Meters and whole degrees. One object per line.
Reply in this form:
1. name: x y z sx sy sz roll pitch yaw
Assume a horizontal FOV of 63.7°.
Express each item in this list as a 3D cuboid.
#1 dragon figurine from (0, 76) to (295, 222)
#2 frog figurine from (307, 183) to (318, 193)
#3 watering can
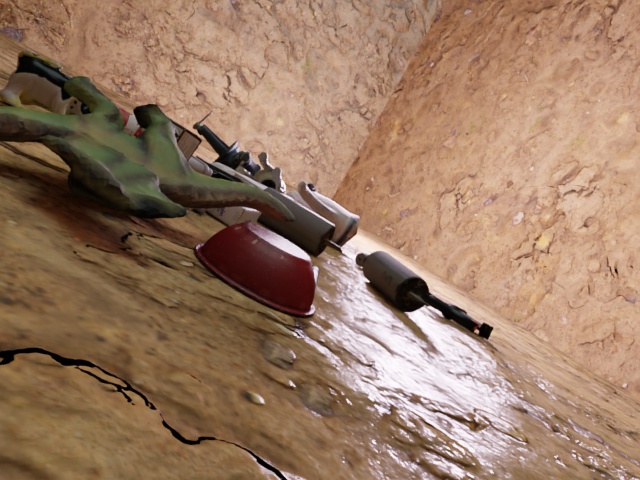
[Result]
1. dragon figurine: -0.189 -0.065 0.546 0.408 0.121 0.247 20 17 -19
2. frog figurine: -0.024 -0.094 1.731 0.138 0.124 0.157 22 -40 58
3. watering can: 0.004 -0.070 1.389 0.224 0.105 0.346 30 -7 -4
